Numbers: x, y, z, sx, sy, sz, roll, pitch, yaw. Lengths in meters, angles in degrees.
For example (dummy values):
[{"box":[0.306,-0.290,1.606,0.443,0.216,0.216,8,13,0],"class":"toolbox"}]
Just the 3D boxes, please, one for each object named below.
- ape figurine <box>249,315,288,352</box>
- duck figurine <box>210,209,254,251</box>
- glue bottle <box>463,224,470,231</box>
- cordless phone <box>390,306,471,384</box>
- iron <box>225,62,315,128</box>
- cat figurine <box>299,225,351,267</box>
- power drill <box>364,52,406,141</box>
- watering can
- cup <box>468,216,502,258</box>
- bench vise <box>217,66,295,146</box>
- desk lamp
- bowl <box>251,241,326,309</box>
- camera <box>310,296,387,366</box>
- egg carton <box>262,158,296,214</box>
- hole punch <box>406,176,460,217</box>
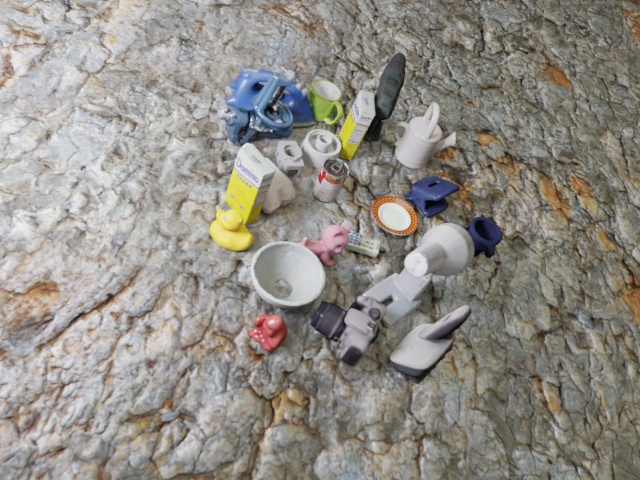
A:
[{"box":[-0.098,0.181,1.168,0.076,0.092,0.077,0,54,-20],"class":"ape figurine"},{"box":[-0.195,-0.030,1.296,0.104,0.086,0.078,31,50,4],"class":"duck figurine"},{"box":[0.322,0.017,1.397,0.078,0.173,0.037,15,51,-9],"class":"glue bottle"},{"box":[0.239,0.209,1.212,0.094,0.185,0.148,40,51,12],"class":"cordless phone"},{"box":[-0.120,-0.399,1.568,0.259,0.141,0.118,12,51,-12],"class":"iron"},{"box":[0.012,0.005,1.326,0.128,0.117,0.067,-4,56,-23],"class":"cat figurine"},{"box":[0.177,-0.396,1.633,0.075,0.208,0.230,20,50,-4],"class":"power drill"},{"box":[0.299,-0.301,1.616,0.173,0.194,0.101,-1,55,-21],"class":"watering can"},{"box":[0.414,0.011,1.486,0.092,0.095,0.117,5,53,-17],"class":"cup"},{"box":[-0.145,-0.334,1.458,0.208,0.219,0.121,-26,66,-34],"class":"bench vise"},{"box":[0.227,0.073,1.292,0.204,0.213,0.117,-29,68,-35],"class":"desk lamp"},{"box":[-0.076,0.089,1.258,0.168,0.074,0.167,10,52,-13],"class":"bowl"},{"box":[0.060,0.171,1.229,0.137,0.100,0.143,29,50,2],"class":"camera"},{"box":[-0.138,-0.137,1.410,0.150,0.069,0.107,45,52,15],"class":"egg carton"},{"box":[0.306,-0.132,1.557,0.109,0.091,0.101,-26,67,-34],"class":"hole punch"}]
